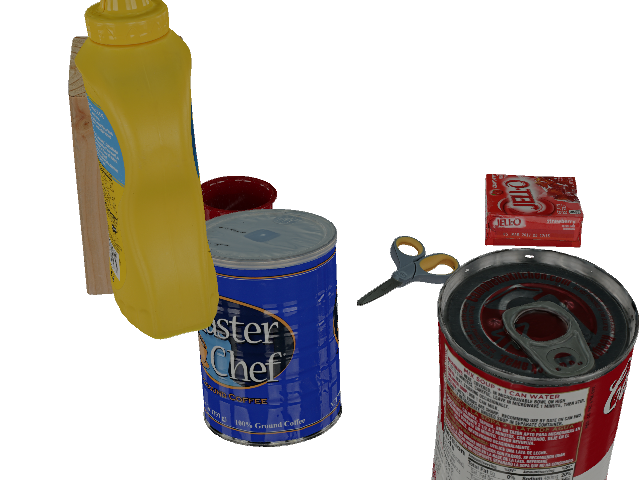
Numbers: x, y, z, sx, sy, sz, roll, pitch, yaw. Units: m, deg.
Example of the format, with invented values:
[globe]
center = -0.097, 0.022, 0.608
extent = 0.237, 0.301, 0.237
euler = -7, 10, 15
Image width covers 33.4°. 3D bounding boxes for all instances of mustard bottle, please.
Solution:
[mustard bottle]
center = -0.093, -0.050, 0.564
extent = 0.058, 0.192, 0.096
euler = -12, 32, -14

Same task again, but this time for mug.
[mug]
center = -0.107, -0.016, 1.208
extent = 0.117, 0.081, 0.093
euler = -7, 30, -15

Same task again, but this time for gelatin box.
[gelatin box]
center = 0.168, -0.025, 0.848
extent = 0.073, 0.030, 0.089
euler = 3, 24, 8

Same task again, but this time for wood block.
[wood block]
center = -0.158, -0.060, 0.899
extent = 0.090, 0.206, 0.090
euler = -2, 41, -9

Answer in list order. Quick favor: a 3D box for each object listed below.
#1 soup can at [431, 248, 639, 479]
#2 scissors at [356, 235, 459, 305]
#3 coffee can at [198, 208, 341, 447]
[soup can]
center = 0.075, 0.064, 0.394
extent = 0.068, 0.102, 0.068
euler = -1, 38, 1
[scissors]
center = 0.086, 0.033, 1.266
extent = 0.201, 0.016, 0.096
euler = -10, 40, -43
[coffee can]
center = -0.037, 0.060, 0.759
extent = 0.103, 0.140, 0.103
euler = -2, 21, 1
